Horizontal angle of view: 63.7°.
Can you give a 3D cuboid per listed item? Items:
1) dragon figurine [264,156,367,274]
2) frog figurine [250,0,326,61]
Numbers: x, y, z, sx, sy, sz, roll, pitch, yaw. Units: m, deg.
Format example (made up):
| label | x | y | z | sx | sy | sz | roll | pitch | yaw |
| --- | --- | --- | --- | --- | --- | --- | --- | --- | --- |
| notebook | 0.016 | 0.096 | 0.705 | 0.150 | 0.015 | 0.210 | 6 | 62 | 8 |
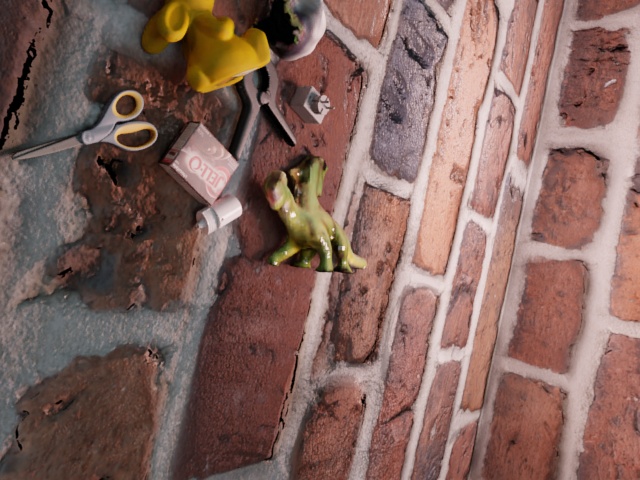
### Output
| label | x | y | z | sx | sy | sz | roll | pitch | yaw |
| --- | --- | --- | --- | --- | --- | --- | --- | --- | --- |
| dragon figurine | 0.003 | -0.054 | 1.064 | 0.410 | 0.122 | 0.243 | 5 | 86 | -61 |
| frog figurine | -0.032 | -0.399 | 0.926 | 0.162 | 0.123 | 0.134 | -46 | 165 | -47 |
